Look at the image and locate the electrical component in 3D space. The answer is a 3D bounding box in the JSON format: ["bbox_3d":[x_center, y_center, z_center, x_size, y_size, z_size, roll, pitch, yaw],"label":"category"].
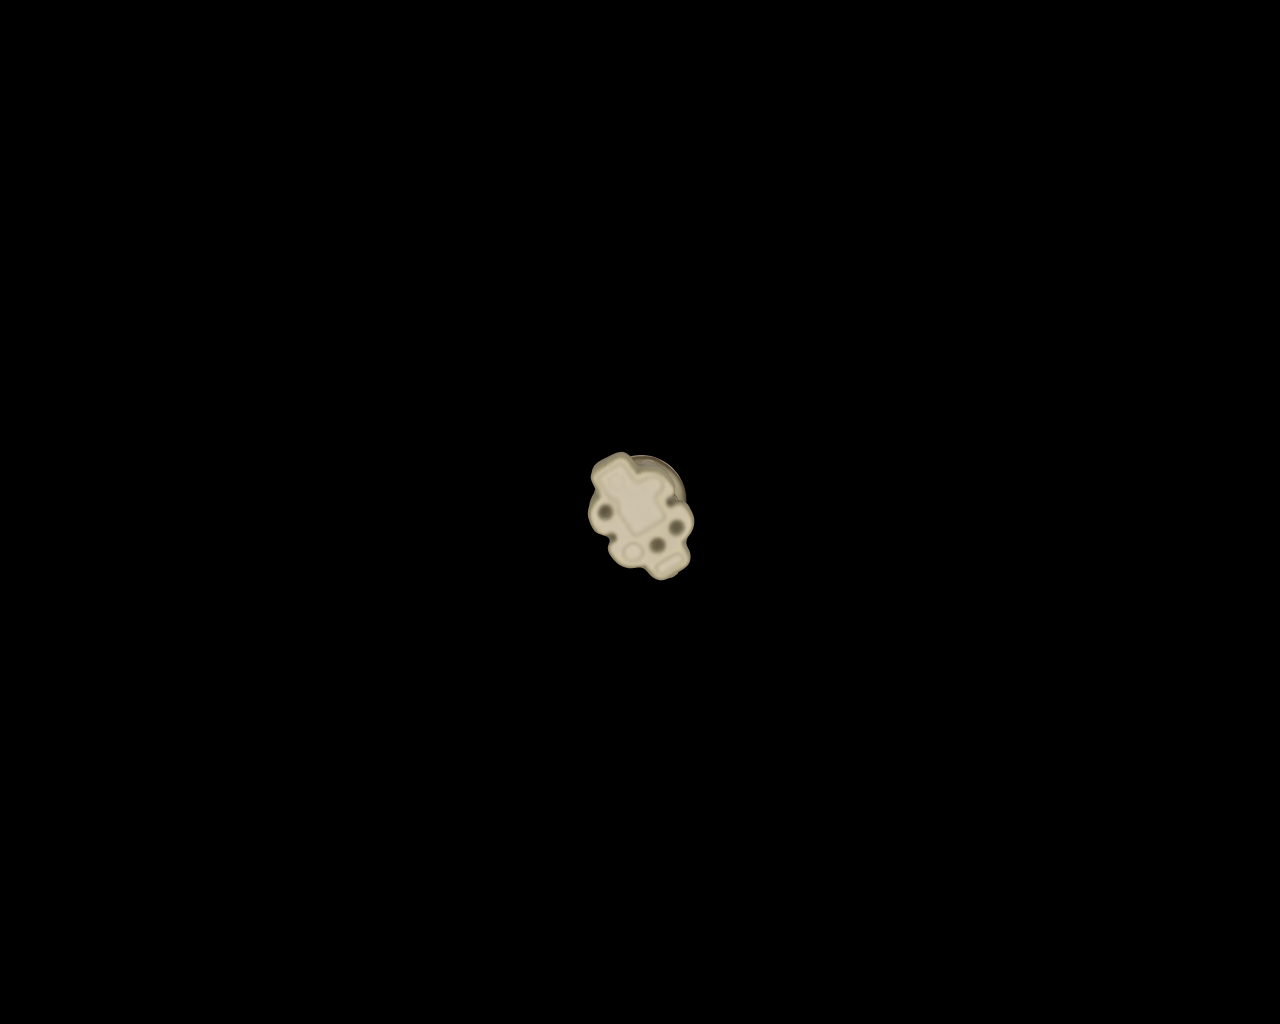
[{"bbox_3d":[0.001,-0.003,0.650,0.058,0.078,0.057,-31,11,7],"label":"electrical component"}]
